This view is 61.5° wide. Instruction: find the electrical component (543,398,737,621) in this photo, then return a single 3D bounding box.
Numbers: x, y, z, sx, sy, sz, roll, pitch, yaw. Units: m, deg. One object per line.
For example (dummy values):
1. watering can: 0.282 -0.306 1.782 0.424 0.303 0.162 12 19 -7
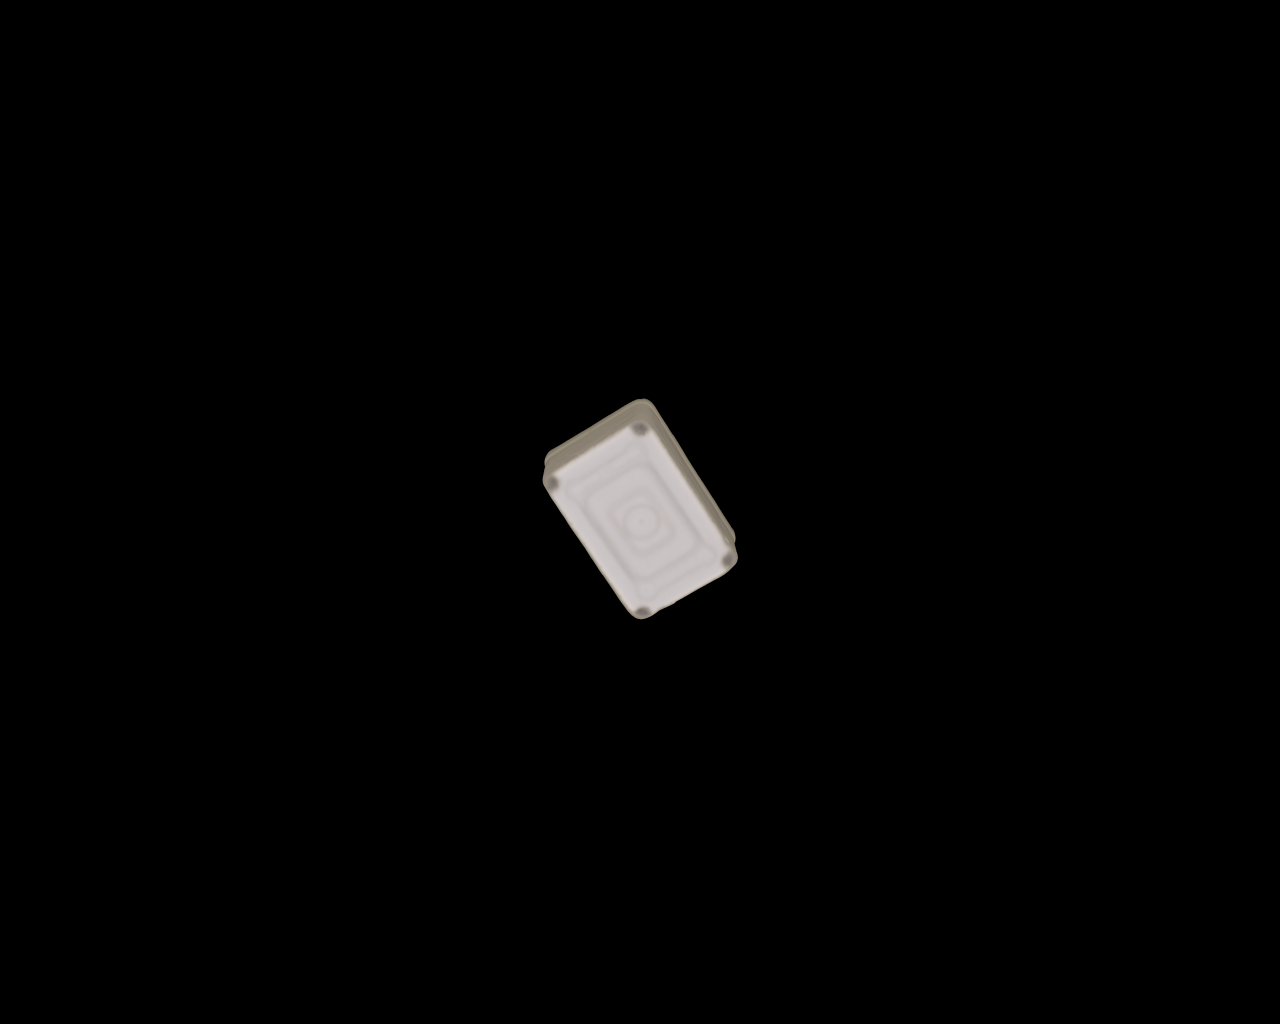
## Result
1. electrical component: 0.001 -0.003 0.650 0.078 0.113 0.057 -30 15 9
